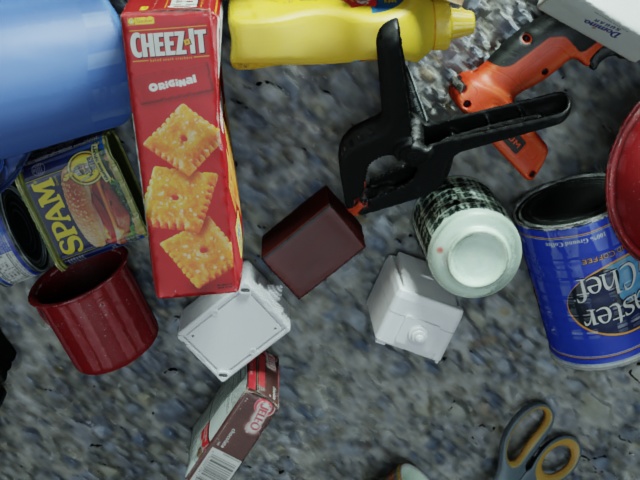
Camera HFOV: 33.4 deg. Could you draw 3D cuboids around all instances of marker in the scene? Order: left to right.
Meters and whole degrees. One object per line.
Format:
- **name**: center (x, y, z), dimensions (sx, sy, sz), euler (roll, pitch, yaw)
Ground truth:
- **marker**: center (0.081, -0.105, 0.904), dimensions (0.020, 0.020, 0.121), euler (-21, 112, 6)

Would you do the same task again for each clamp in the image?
- **clamp**: center (0.069, -0.087, 0.845), dimensions (0.164, 0.036, 0.210), euler (25, 141, -25)

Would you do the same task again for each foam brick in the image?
- **foam brick**: center (-0.006, 0.001, 0.925), dimensions (0.078, 0.053, 0.051), euler (-39, 108, 13)

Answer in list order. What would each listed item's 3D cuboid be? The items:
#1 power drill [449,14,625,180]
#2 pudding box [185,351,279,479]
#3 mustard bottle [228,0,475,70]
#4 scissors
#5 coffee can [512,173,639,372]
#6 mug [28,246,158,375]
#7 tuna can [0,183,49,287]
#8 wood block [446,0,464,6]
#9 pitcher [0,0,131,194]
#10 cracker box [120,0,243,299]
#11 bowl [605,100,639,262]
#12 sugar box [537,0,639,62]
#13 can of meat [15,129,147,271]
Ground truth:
- **power drill**: center (0.215, -0.140, 0.877), dimensions (0.184, 0.057, 0.188), euler (43, 101, -13)
- **pudding box**: center (-0.078, 0.162, 0.966), dimensions (0.039, 0.090, 0.114), euler (31, 108, -13)
- **mustard bottle**: center (0.025, -0.167, 0.835), dimensions (0.191, 0.096, 0.058), euler (-2, 110, -2)
- **scissors**: center (0.183, 0.251, 1.029), dimensions (0.096, 0.016, 0.202), euler (24, 95, -20)
- **coffee can**: center (0.232, 0.027, 0.918), dimensions (0.103, 0.103, 0.140), euler (-18, 111, 4)
- **mug**: center (-0.201, 0.063, 0.929), dimensions (0.117, 0.093, 0.081), euler (-5, 121, 32)
- **tuna can**: center (-0.261, -0.006, 0.893), dimensions (0.034, 0.086, 0.086), euler (-22, 111, 4)
- **wood block**: center (0.097, -0.293, 0.791), dimensions (0.090, 0.091, 0.206), euler (17, 110, -8)
- **pitcher**: center (-0.267, -0.104, 0.799), dimensions (0.242, 0.149, 0.145), euler (-16, 85, -23)
- **cracker box**: center (-0.102, -0.085, 0.826), dimensions (0.072, 0.164, 0.214), euler (-4, 112, -3)
- **bowl**: center (0.306, -0.049, 0.845), dimensions (0.161, 0.055, 0.162), euler (-6, 105, -24)
- **sugar box**: center (0.238, -0.233, 0.802), dimensions (0.093, 0.048, 0.176), euler (25, 74, -12)
- **can of meat**: center (-0.197, -0.036, 0.900), dimensions (0.084, 0.057, 0.102), euler (-20, 111, 3)
